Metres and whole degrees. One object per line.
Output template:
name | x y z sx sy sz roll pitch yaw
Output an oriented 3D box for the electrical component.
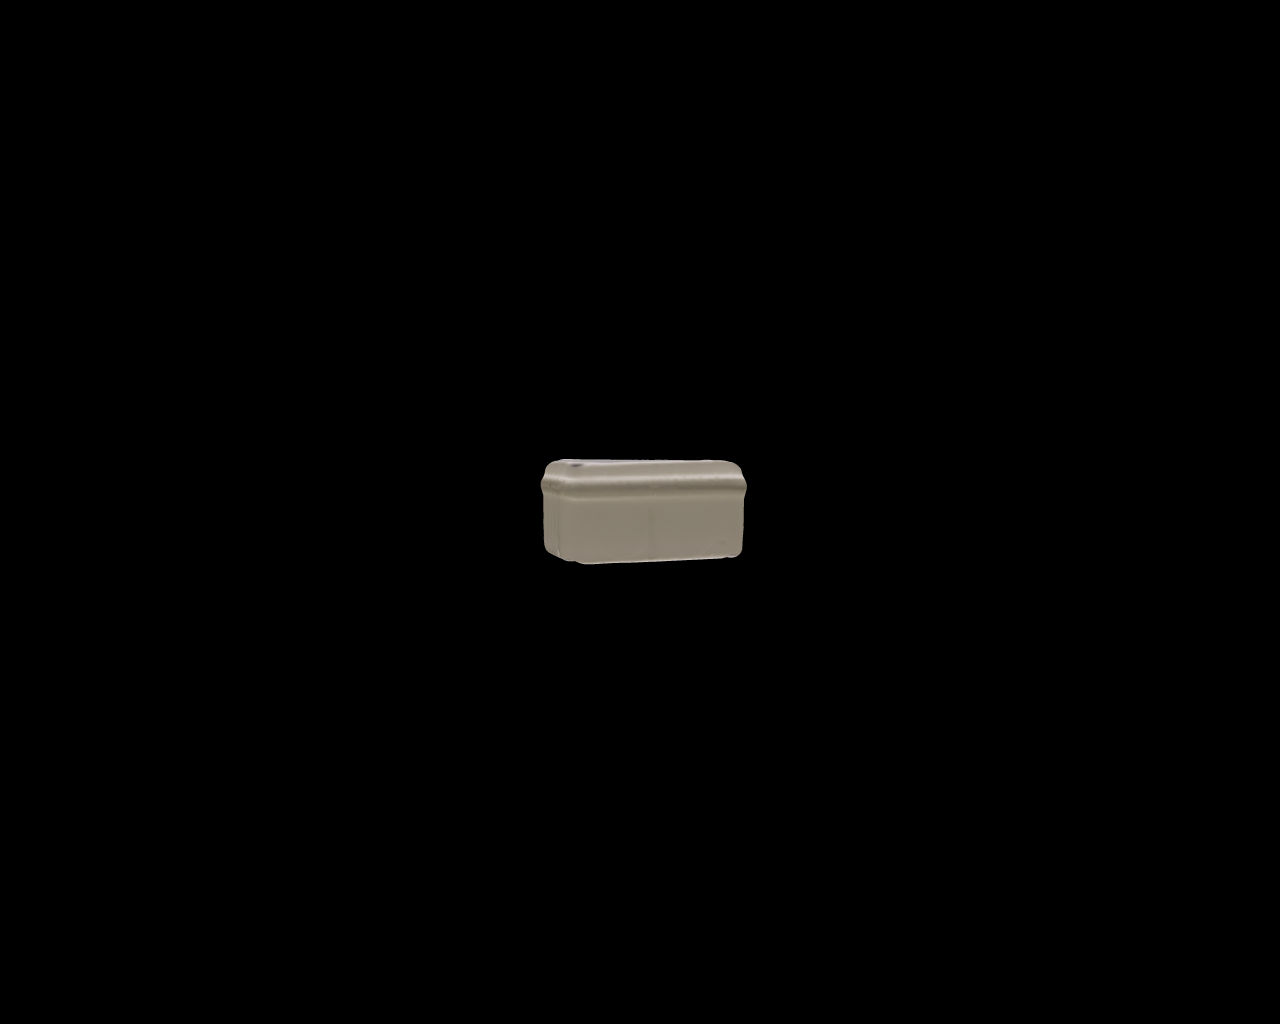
electrical component | 0.001 -0.003 0.650 0.113 0.057 0.078 -1 4 -15
